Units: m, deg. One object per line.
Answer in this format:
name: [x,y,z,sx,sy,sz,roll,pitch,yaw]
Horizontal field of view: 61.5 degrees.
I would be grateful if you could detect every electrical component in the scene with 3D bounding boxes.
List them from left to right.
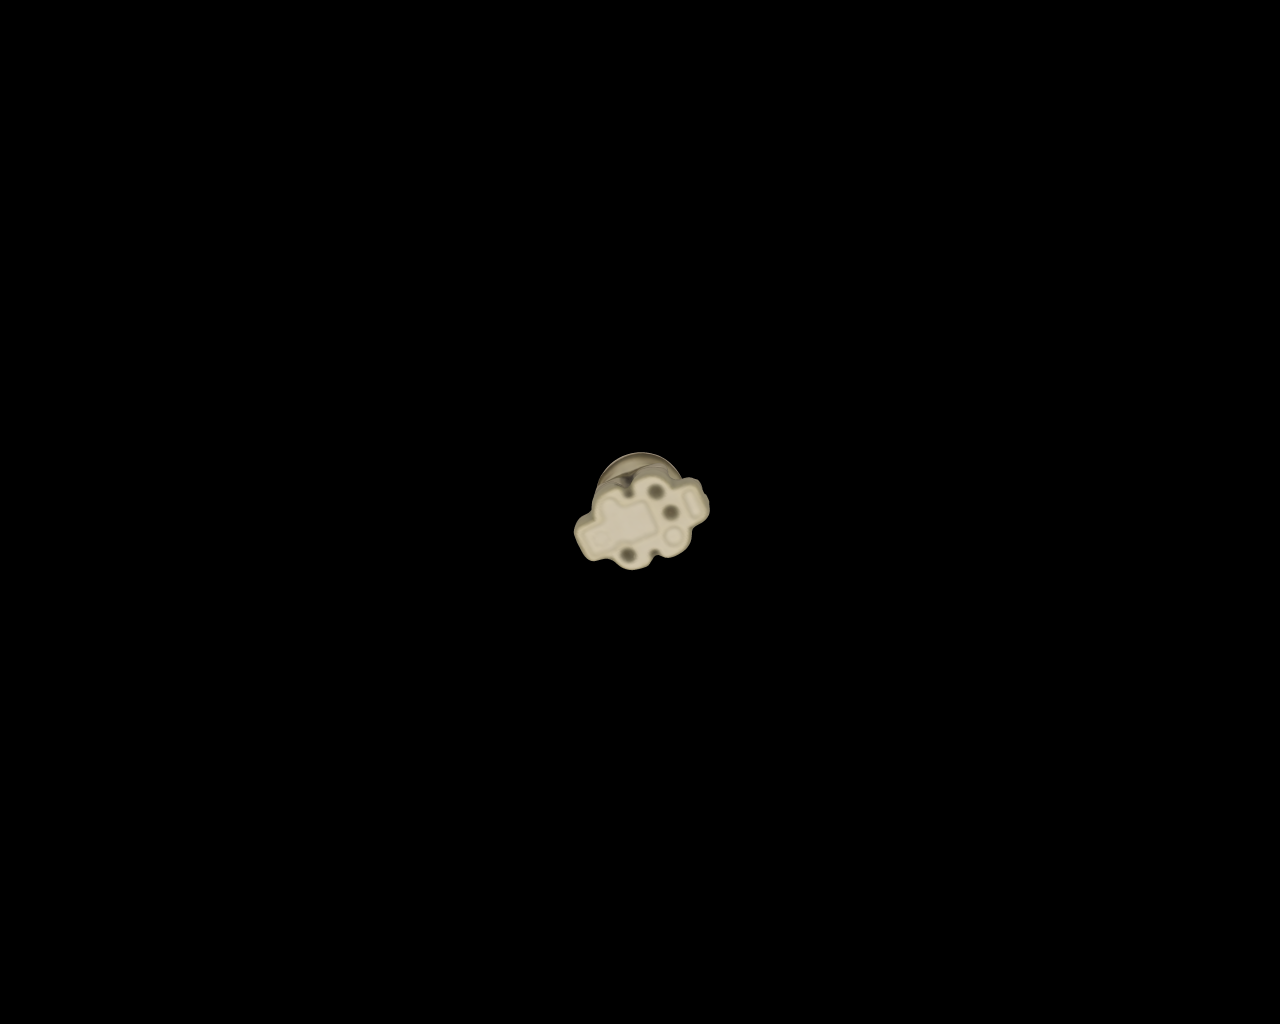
electrical component: [0.001,-0.003,0.650,0.078,0.058,0.057,-21,18,7]
